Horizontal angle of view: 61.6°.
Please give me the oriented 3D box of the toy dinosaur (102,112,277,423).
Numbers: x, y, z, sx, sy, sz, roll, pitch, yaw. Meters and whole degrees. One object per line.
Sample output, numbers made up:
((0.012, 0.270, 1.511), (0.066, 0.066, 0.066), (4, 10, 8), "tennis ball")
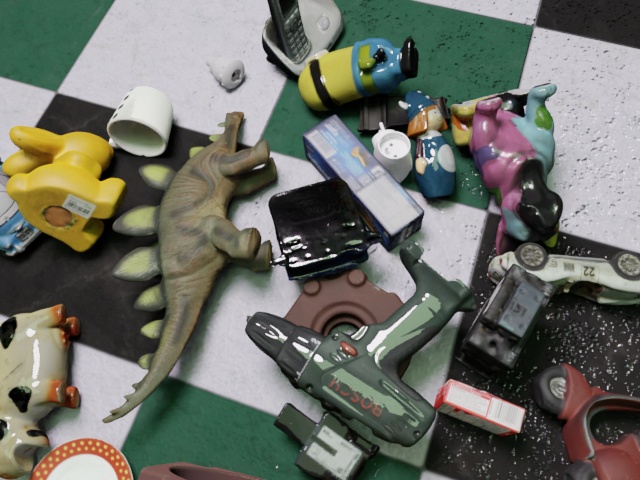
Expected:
((-0.165, 0.001, 0.712), (0.199, 0.105, 0.471), (-1, 58, 11), "toy dinosaur")

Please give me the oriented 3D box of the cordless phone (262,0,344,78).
((-0.035, -0.353, 0.805), (0.089, 0.184, 0.146), (28, 72, 18), "cordless phone")

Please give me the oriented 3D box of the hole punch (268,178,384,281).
((-0.001, -0.002, 0.698), (0.142, 0.092, 0.116), (-13, 59, -7), "hole punch")

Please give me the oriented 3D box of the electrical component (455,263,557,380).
((0.216, 0.096, 0.630), (0.058, 0.134, 0.115), (30, 74, 15), "electrical component")

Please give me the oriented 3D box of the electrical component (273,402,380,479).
((0.002, 0.239, 0.627), (0.119, 0.047, 0.075), (28, 71, 14), "electrical component")

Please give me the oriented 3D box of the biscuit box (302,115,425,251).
((0.057, -0.082, 0.752), (0.059, 0.062, 0.203), (-35, 69, -10), "biscuit box")

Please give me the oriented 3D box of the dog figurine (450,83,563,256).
((0.257, -0.090, 0.729), (0.108, 0.192, 0.219), (-12, 101, -5), "dog figurine")

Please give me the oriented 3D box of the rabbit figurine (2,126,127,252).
((-0.352, -0.090, 0.749), (0.162, 0.122, 0.173), (22, 41, -19), "rabbit figurine")

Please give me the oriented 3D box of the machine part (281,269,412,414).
((0.032, 0.125, 0.670), (0.179, 0.056, 0.179), (-1, 69, 3), "machine part")

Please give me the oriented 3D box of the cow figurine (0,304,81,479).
((-0.365, 0.184, 0.651), (0.127, 0.085, 0.195), (-8, 66, -2), "cow figurine")

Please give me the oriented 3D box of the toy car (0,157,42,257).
((-0.464, -0.055, 0.748), (0.162, 0.102, 0.109), (39, 75, 19), "toy car")

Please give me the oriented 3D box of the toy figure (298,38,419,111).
((0.052, -0.242, 0.784), (0.180, 0.082, 0.089), (-1, 57, 27), "toy figure")

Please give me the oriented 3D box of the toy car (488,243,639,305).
((0.316, 0.046, 0.677), (0.202, 0.073, 0.056), (5, 68, 5), "toy car")

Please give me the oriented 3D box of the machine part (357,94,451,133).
((0.126, -0.193, 0.809), (0.139, 0.039, 0.084), (1, 62, 5), "machine part")

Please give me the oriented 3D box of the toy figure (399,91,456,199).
((0.153, -0.135, 0.749), (0.058, 0.064, 0.154), (-11, 92, 19), "toy figure")

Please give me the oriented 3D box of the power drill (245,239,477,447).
((0.058, 0.097, 0.608), (0.232, 0.086, 0.207), (40, 73, 13), "power drill")

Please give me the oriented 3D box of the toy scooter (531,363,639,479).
((0.331, 0.225, 0.604), (0.135, 0.075, 0.184), (-8, 62, -2), "toy scooter")

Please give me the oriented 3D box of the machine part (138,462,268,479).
((-0.077, 0.286, 0.529), (0.202, 0.201, 0.087), (10, 70, 7), "machine part")
